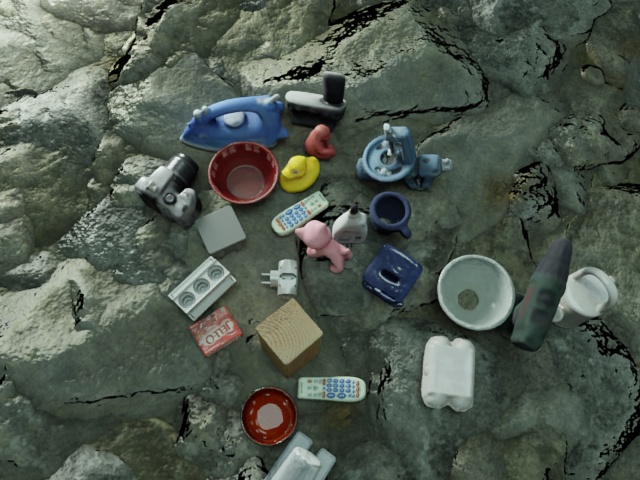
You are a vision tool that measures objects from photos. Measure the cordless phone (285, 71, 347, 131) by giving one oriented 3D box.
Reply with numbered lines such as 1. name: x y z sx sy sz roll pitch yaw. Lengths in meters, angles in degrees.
1. cordless phone: -0.007 -0.345 1.336 0.147 0.185 0.094 7 69 0

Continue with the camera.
1. camera: -0.322 -0.124 1.282 0.143 0.101 0.137 31 71 8

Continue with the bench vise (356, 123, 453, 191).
1. bench vise: 0.192 -0.198 1.273 0.207 0.220 0.121 -11 70 -7

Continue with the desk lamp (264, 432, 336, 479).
1. desk lamp: -0.062 0.448 1.022 0.118 0.213 0.203 33 71 9

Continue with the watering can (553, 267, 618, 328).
1. watering can: 0.542 0.120 1.187 0.101 0.194 0.173 38 72 11

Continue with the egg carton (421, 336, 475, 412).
1. egg carton: 0.264 0.275 1.181 0.107 0.069 0.150 7 69 0

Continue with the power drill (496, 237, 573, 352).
1. power drill: 0.433 0.124 1.172 0.075 0.208 0.230 22 70 6

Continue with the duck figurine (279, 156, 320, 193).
1. duck figurine: -0.047 -0.164 1.320 0.105 0.086 0.077 -35 75 -14

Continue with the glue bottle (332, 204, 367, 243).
1. glue bottle: 0.069 -0.038 1.232 0.078 0.173 0.037 3 69 -2

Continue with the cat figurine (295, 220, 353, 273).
1. cat figurine: 0.011 0.004 1.243 0.127 0.118 0.067 30 71 8

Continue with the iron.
1. iron: -0.205 -0.281 1.325 0.258 0.141 0.118 -9 70 -6

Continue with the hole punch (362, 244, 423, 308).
1. hole punch: 0.156 0.079 1.237 0.108 0.091 0.101 32 71 9

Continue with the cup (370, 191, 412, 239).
1. cup: 0.160 -0.040 1.279 0.092 0.095 0.117 -33 74 -14

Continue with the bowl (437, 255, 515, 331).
1. bowl: 0.329 0.121 1.239 0.167 0.075 0.167 1 69 -3

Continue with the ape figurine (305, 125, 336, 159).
1. ape figurine: 0.003 -0.236 1.346 0.076 0.092 0.078 -1 69 -3
